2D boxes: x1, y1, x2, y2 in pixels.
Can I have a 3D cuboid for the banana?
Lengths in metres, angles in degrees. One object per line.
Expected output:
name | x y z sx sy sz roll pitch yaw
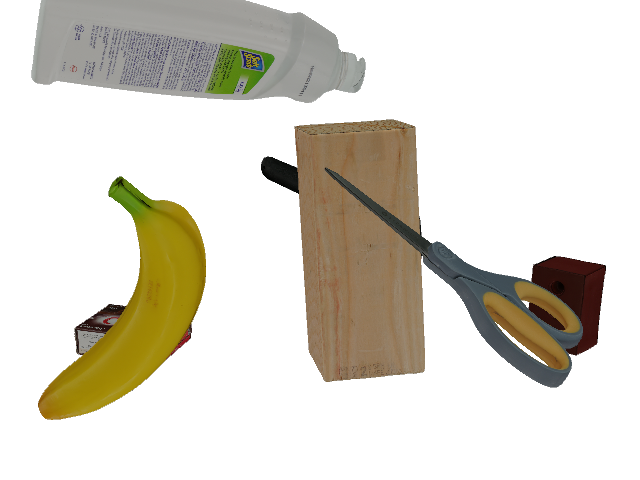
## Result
banana | -0.110 0.043 0.620 0.069 0.198 0.037 19 36 -10

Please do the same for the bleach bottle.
bleach bottle | -0.090 -0.147 0.829 0.250 0.068 0.103 9 -31 -15

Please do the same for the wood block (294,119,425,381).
wood block | 0.034 0.005 0.910 0.090 0.206 0.091 -5 11 -8

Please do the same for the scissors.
scissors | 0.094 0.015 0.690 0.096 0.016 0.202 -10 50 -48

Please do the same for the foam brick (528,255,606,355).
foam brick | 0.224 0.059 0.978 0.053 0.078 0.051 12 17 34

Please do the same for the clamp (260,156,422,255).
clamp | 0.038 -0.041 1.192 0.164 0.210 0.036 -13 -37 -23

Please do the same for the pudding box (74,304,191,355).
pudding box | -0.222 0.111 1.271 0.114 0.039 0.090 3 15 16
